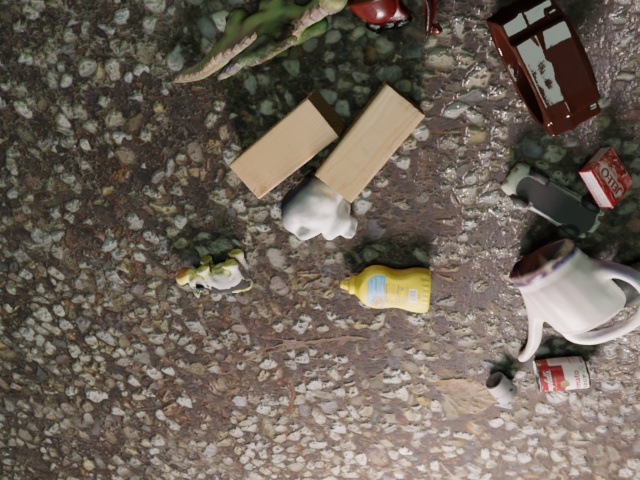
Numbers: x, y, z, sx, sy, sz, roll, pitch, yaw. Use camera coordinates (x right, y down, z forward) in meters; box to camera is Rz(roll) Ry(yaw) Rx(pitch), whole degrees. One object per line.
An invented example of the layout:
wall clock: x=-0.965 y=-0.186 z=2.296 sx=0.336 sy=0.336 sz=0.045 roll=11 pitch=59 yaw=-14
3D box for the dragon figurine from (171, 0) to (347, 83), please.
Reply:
dragon figurine: x=-0.117 y=-0.329 z=0.856 sx=0.407 sy=0.248 sz=0.120 roll=-26 pitch=114 yaw=18

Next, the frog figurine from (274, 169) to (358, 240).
frog figurine: x=0.003 y=-0.052 z=1.027 sx=0.159 sy=0.122 sz=0.139 roll=42 pitch=76 yaw=-4

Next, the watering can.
watering can: x=0.467 y=0.126 z=1.025 sx=0.225 sy=0.106 sz=0.341 roll=48 pitch=138 yaw=2
